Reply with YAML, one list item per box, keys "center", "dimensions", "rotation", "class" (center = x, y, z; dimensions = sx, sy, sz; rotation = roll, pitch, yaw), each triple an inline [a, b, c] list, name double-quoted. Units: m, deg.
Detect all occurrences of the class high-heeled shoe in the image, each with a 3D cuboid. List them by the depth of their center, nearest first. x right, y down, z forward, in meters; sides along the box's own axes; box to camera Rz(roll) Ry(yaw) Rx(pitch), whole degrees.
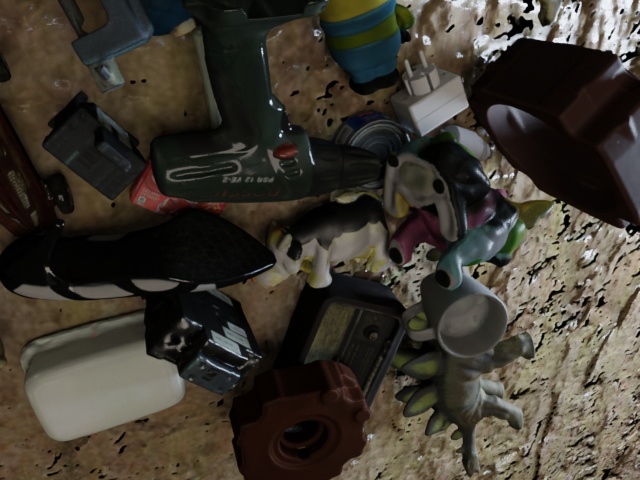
- center: [-0.179, 0.033, 0.539]
  dimensions: [0.248, 0.086, 0.145]
  rotation: [13, 144, -31]
  class: "high-heeled shoe"

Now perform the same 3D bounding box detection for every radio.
- center: [0.017, 0.159, 0.703]
  dimensions: [0.131, 0.073, 0.229]
  rotation: [11, 114, -23]
  class: "radio"

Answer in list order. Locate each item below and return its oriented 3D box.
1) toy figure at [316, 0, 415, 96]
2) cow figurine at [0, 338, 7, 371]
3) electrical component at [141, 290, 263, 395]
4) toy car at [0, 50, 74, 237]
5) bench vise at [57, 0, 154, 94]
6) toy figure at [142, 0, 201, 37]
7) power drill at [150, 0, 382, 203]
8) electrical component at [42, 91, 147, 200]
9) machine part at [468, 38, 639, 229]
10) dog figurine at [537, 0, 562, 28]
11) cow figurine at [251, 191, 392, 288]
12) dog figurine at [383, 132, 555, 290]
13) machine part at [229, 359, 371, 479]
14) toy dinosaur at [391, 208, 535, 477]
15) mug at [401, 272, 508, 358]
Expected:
- center: [0.033, -0.221, 0.488]
  dimensions: [0.082, 0.089, 0.179]
  rotation: [-34, 124, -17]
  class: "toy figure"
- center: [-0.378, 0.076, 0.480]
  dimensions: [0.127, 0.086, 0.194]
  rotation: [-38, 123, 8]
  class: "cow figurine"
- center: [-0.127, 0.099, 0.572]
  dimensions: [0.114, 0.134, 0.058]
  rotation: [36, 101, -34]
  class: "electrical component"
- center: [-0.275, -0.074, 0.442]
  dimensions: [0.089, 0.053, 0.201]
  rotation: [-20, 136, -16]
  class: "toy car"
- center: [-0.177, -0.226, 0.363]
  dimensions: [0.224, 0.129, 0.240]
  rotation: [-23, 107, -1]
  class: "bench vise"
- center: [-0.100, -0.218, 0.453]
  dimensions: [0.154, 0.058, 0.064]
  rotation: [-25, 131, -15]
  class: "toy figure"
- center: [-0.038, -0.122, 0.479]
  dimensions: [0.232, 0.086, 0.207]
  rotation: [-10, 140, -17]
  class: "power drill"
- center: [-0.188, -0.075, 0.456]
  dimensions: [0.048, 0.119, 0.074]
  rotation: [-43, 128, 4]
  class: "electrical component"
- center: [0.276, -0.117, 0.586]
  dimensions: [0.087, 0.201, 0.201]
  rotation: [-48, 125, 5]
  class: "machine part"
- center: [0.175, -0.311, 0.506]
  dimensions: [0.190, 0.121, 0.172]
  rotation: [15, 78, -12]
  class: "dog figurine"
- center: [-0.001, -0.001, 0.611]
  dimensions: [0.167, 0.068, 0.098]
  rotation: [-12, 116, -21]
  class: "cow figurine"
- center: [0.181, -0.043, 0.623]
  dimensions: [0.219, 0.109, 0.191]
  rotation: [-22, 117, -35]
  class: "dog figurine"
- center: [-0.024, 0.228, 0.651]
  dimensions: [0.179, 0.056, 0.179]
  rotation: [-8, 120, -14]
  class: "machine part"
- center: [0.196, 0.159, 0.770]
  dimensions: [0.199, 0.105, 0.470]
  rotation: [-12, 111, -12]
  class: "toy dinosaur"
- center: [0.150, 0.083, 0.638]
  dimensions: [0.110, 0.107, 0.080]
  rotation: [-23, 110, 1]
  class: "mug"
